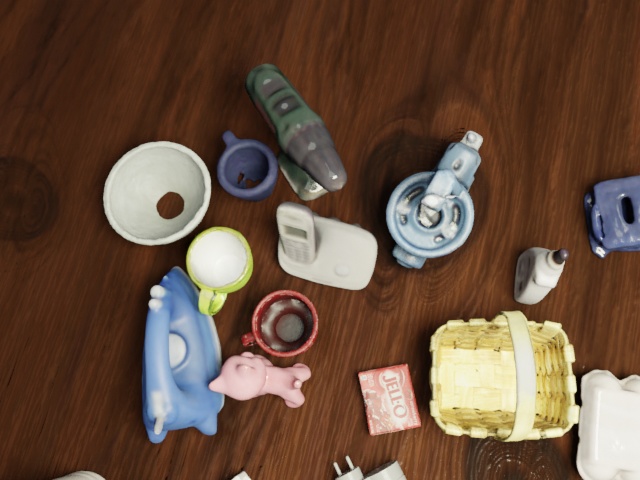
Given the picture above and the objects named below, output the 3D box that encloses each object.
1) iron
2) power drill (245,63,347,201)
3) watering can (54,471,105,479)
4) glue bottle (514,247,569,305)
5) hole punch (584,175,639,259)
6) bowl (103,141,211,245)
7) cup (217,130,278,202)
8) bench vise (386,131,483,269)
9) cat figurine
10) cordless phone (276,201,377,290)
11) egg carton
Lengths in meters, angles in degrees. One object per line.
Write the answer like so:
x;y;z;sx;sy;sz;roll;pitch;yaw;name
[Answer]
-0.213;0.150;0.806;0.118;0.141;0.258;-10;75;2;iron
-0.025;-0.136;0.831;0.075;0.208;0.229;-33;76;-4;power drill
-0.356;0.367;0.733;0.173;0.194;0.101;-38;76;-6;watering can
0.305;0.039;0.781;0.037;0.173;0.078;11;77;7;glue bottle
0.448;-0.036;0.833;0.101;0.091;0.108;-4;75;3;hole punch
-0.244;-0.065;0.898;0.167;0.075;0.167;-1;76;4;bowl
-0.112;-0.107;0.889;0.092;0.095;0.117;-32;76;-4;cup
0.160;-0.075;0.797;0.121;0.220;0.207;11;77;7;bench vise
-0.083;0.194;0.798;0.127;0.118;0.067;8;76;6;cat figurine
0.007;0.003;0.805;0.147;0.185;0.094;11;77;7;cordless phone
0.402;0.255;0.772;0.107;0.069;0.150;7;76;6;egg carton
